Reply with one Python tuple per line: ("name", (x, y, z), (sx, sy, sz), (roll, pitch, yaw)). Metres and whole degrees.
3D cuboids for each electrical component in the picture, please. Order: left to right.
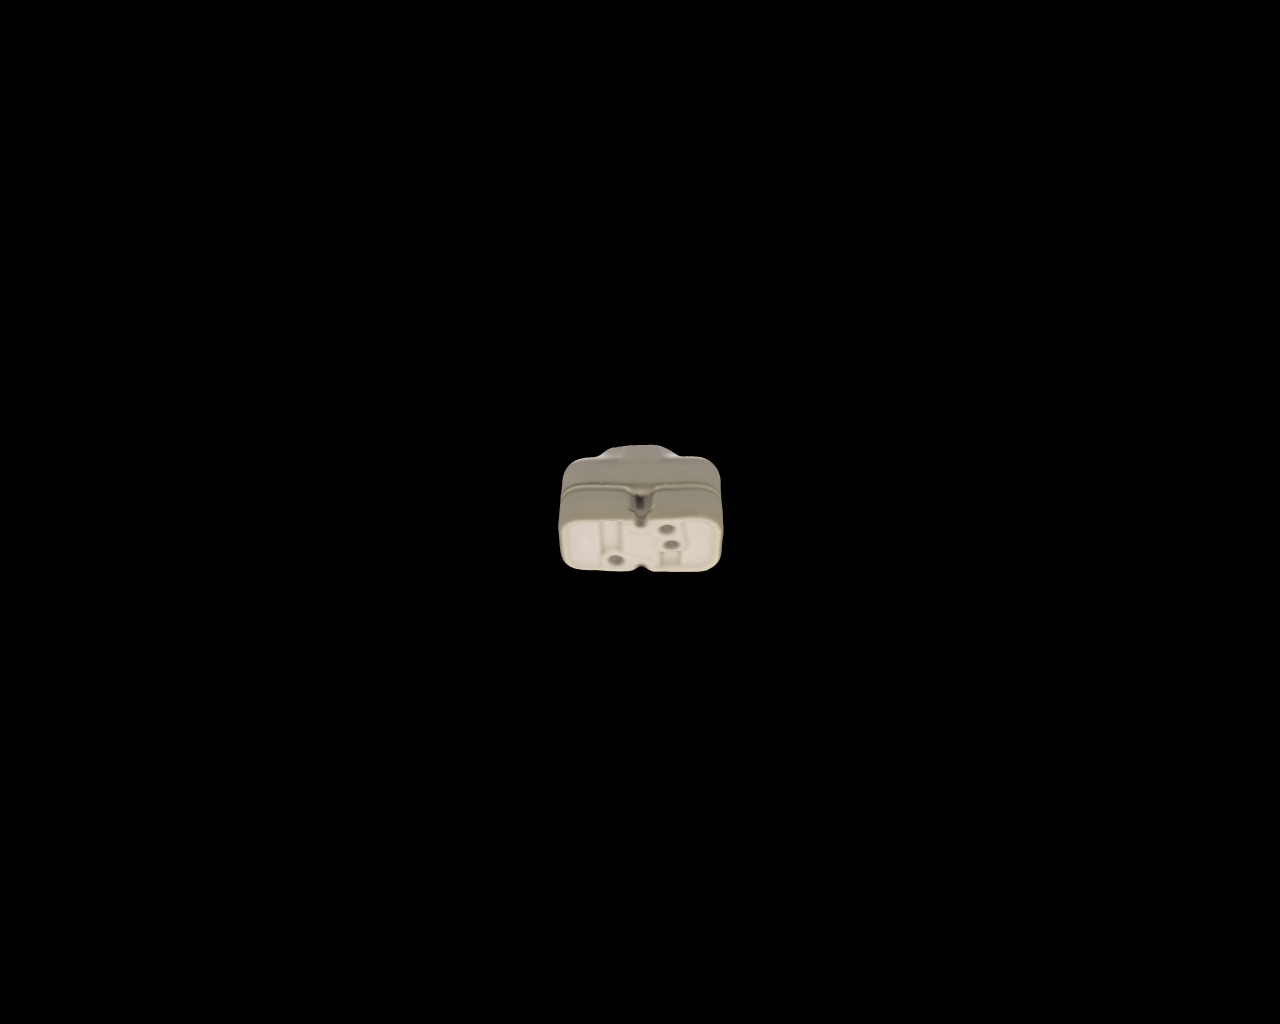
("electrical component", (0.001, -0.003, 0.650), (0.095, 0.059, 0.053), (0, -39, 0))
